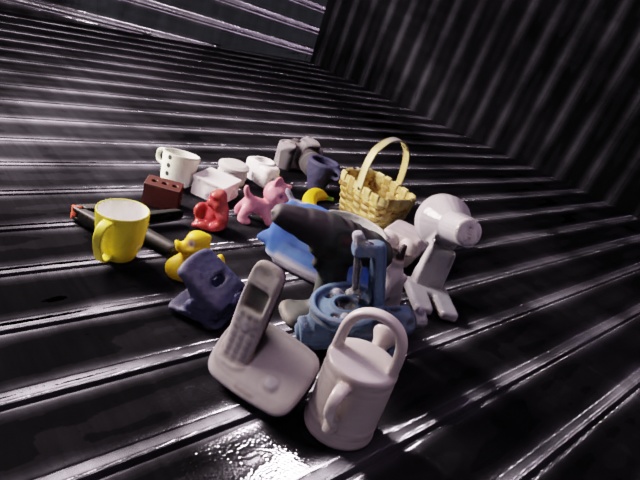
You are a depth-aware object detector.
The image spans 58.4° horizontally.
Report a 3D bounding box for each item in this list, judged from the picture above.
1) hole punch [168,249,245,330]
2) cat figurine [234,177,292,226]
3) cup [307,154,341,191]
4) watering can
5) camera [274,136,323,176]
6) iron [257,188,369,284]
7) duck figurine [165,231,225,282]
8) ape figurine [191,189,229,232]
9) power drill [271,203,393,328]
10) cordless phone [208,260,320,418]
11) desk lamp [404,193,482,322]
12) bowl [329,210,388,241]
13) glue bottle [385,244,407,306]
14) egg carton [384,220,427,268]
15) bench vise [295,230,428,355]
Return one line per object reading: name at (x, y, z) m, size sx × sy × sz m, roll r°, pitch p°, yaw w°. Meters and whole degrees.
hole punch at (-0.174, 0.076, 0.925) m, size 0.101 × 0.091 × 0.109 m, roll 23°, pitch 24°, yaw 8°
cat figurine at (-0.120, -0.096, 1.297) m, size 0.128 × 0.118 × 0.067 m, roll 4°, pitch 28°, yaw -30°
cup at (0.010, -0.171, 1.581) m, size 0.117 × 0.095 × 0.092 m, roll 35°, pitch 28°, yaw 31°
watering can at (0.053, 0.170, 0.765) m, size 0.101 × 0.194 × 0.173 m, roll 18°, pitch 24°, yaw -3°
camera at (-0.043, -0.244, 1.689) m, size 0.143 × 0.101 × 0.136 m, roll 5°, pitch 27°, yaw -28°
iron at (0.011, 0.004, 1.151) m, size 0.257 × 0.141 × 0.119 m, roll 26°, pitch 25°, yaw 15°
duck figurine at (-0.214, 0.025, 1.010) m, size 0.105 × 0.086 × 0.077 m, roll 5°, pitch 28°, yaw -29°
ape figurine at (-0.218, -0.064, 1.189) m, size 0.076 × 0.092 × 0.077 m, roll -7°, pitch 34°, yaw -44°
power drill at (0.003, 0.048, 0.971) m, size 0.230 × 0.208 × 0.075 m, roll 7°, pitch 26°, yaw -24°
cordless phone at (-0.063, 0.131, 0.774) m, size 0.147 × 0.185 × 0.094 m, roll 27°, pitch 25°, yaw 18°
desk lamp at (0.260, 0.025, 1.201) m, size 0.118 × 0.213 × 0.203 m, roll 14°, pitch 24°, yaw -11°
bowl at (0.063, 0.002, 1.277) m, size 0.167 × 0.075 × 0.167 m, roll 16°, pitch 24°, yaw -7°
glue bottle at (0.123, 0.083, 1.027) m, size 0.078 × 0.173 × 0.037 m, roll -5°, pitch 33°, yaw -42°
egg carton at (0.200, 0.006, 1.375) m, size 0.107 × 0.069 × 0.151 m, roll 27°, pitch 25°, yaw 17°
bench vise at (0.080, 0.088, 0.928) m, size 0.208 × 0.220 × 0.121 m, roll 3°, pitch 29°, yaw -32°
